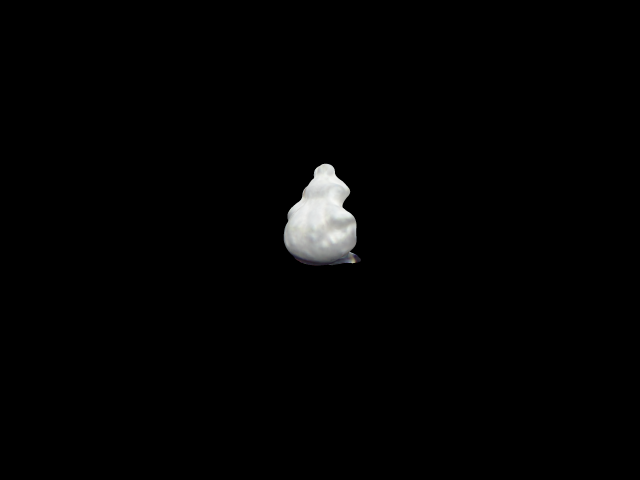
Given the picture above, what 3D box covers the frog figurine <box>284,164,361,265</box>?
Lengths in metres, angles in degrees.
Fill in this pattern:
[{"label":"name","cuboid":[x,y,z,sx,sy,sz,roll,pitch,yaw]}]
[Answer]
[{"label":"frog figurine","cuboid":[0.003,-0.043,0.850,0.123,0.157,0.138,-11,20,-33]}]
